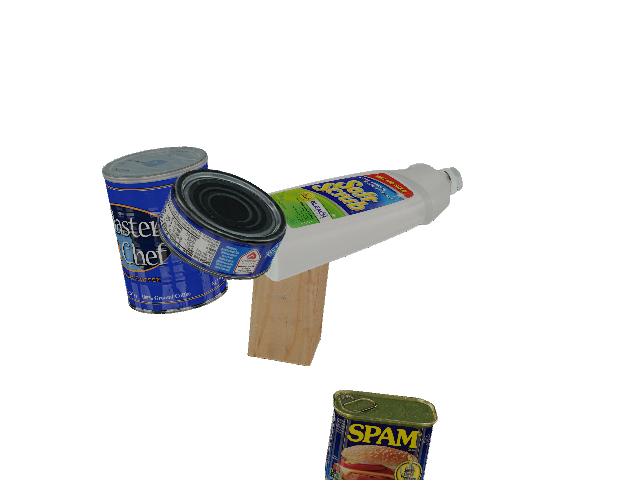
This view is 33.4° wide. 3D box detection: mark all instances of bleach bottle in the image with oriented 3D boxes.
[{"bbox_3d":[0.040,-0.036,1.162,0.250,0.068,0.103,-19,43,-23],"label":"bleach bottle"}]

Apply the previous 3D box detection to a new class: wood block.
[{"bbox_3d":[-0.040,0.052,1.438,0.090,0.206,0.090,9,22,6],"label":"wood block"}]

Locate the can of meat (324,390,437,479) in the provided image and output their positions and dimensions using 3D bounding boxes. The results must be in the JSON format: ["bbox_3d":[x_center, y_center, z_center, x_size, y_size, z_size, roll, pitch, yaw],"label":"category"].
[{"bbox_3d":[0.057,0.200,1.048,0.102,0.084,0.057,7,16,-4],"label":"can of meat"}]

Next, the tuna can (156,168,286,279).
[{"bbox_3d":[-0.067,-0.013,0.739,0.086,0.034,0.086,20,30,-12],"label":"tuna can"}]

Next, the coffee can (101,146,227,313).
[{"bbox_3d":[-0.152,-0.012,1.055,0.103,0.140,0.103,-7,19,2],"label":"coffee can"}]
